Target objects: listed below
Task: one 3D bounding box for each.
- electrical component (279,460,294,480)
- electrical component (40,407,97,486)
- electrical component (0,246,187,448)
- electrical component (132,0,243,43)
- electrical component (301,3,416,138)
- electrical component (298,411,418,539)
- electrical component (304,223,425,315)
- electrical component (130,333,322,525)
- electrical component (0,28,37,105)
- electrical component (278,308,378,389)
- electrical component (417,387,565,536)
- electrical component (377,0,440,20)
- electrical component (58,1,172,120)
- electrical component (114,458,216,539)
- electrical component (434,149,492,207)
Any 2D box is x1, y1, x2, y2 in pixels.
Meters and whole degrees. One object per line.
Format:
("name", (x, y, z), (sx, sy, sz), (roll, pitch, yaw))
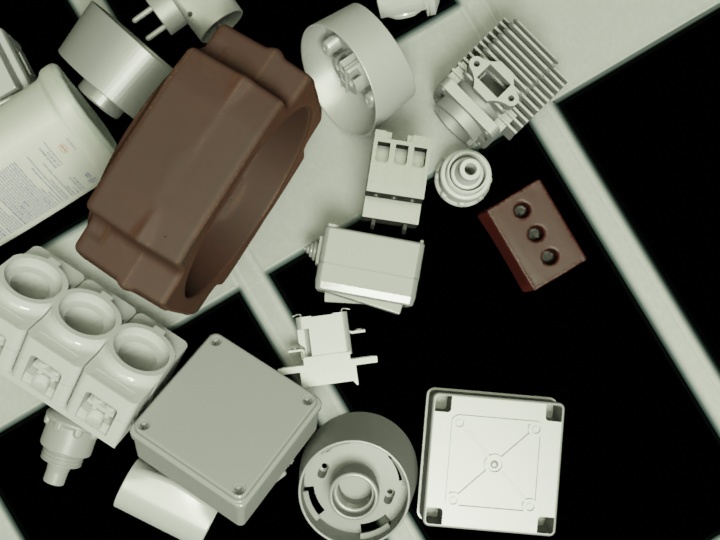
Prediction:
("electrical component", (-0.071, 0.154, 0.882), (0.061, 0.035, 0.035), (-38, 88, -6))
("electrical component", (-0.239, 0.144, 0.875), (0.048, 0.048, 0.062), (20, 93, 0))
("electrical component", (-0.224, 0.055, 0.848), (0.150, 0.089, 0.061), (33, 124, 1))
("electrical component", (-0.152, -0.222, 0.897), (0.079, 0.043, 0.077), (-37, 88, -2))
("electrical component", (-0.002, -0.163, 0.872), (0.064, 0.099, 0.099), (-36, 88, -9))
("electrical component", (-0.002, 0.172, 0.879), (0.099, 0.064, 0.099), (1, 100, 4))
("electrical component", (0.000, 0.000, 0.878), (0.096, 0.061, 0.061), (10, 87, 0))
("electrical component", (-0.104, 0.123, 0.844), (0.109, 0.056, 0.108), (31, 60, 14))
("electrical component", (-0.317, -0.148, 0.880), (0.096, 0.061, 0.061), (-27, 88, -2))
("electrical component", (-0.028, 0.065, 0.884), (0.081, 0.042, 0.063), (-8, 86, -2))
("electrical component", (0.106, 0.155, 0.874), (0.109, 0.056, 0.108), (5, 87, -1))
("electrical component", (0.035, -0.246, 0.884), (0.051, 0.080, 0.080), (-10, 87, 4))
("electrical component", (-0.192, -0.156, 0.863), (0.108, 0.108, 0.060), (41, 93, 1))
("electrical component", (-0.147, 0.173, 0.874), (0.077, 0.044, 0.079), (27, 87, 0))
("electrical component", (0.087, -0.078, 0.884), (0.048, 0.062, 0.048), (0, 87, -1))
